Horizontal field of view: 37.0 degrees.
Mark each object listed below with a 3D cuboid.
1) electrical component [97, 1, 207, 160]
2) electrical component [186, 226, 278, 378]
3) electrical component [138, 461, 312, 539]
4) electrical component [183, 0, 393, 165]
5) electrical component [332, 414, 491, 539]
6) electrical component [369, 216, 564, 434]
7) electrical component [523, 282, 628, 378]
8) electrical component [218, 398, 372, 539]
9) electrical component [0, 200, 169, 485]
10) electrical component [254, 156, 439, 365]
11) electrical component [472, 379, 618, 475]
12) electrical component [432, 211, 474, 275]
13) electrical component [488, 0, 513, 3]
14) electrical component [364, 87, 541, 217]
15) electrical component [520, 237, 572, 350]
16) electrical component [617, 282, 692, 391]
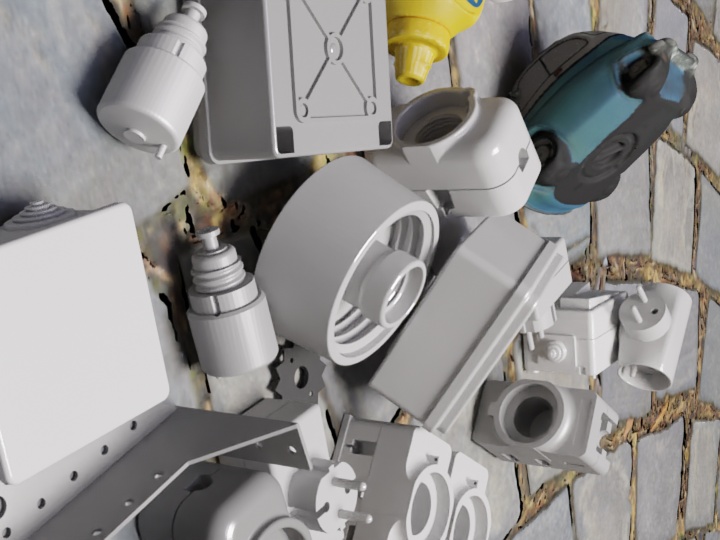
[{"bbox_3d":[-0.090,-0.090,0.495,0.040,0.040,0.078,46,55,-46],"label":"electrical component"},{"bbox_3d":[-0.067,0.017,0.535,0.040,0.040,0.078,-36,120,-49],"label":"electrical component"},{"bbox_3d":[-0.062,0.146,0.532,0.054,0.059,0.095,-38,122,-48],"label":"electrical component"},{"bbox_3d":[-0.035,-0.113,0.561,0.109,0.056,0.108,-14,103,-54],"label":"electrical component"},{"bbox_3d":[0.018,0.195,0.650,0.105,0.060,0.186,39,60,-49],"label":"electrical component"},{"bbox_3d":[0.066,0.029,0.654,0.108,0.056,0.109,-58,172,23],"label":"electrical component"},{"bbox_3d":[0.172,0.047,0.865,0.096,0.062,0.061,-18,107,-54],"label":"electrical component"},{"bbox_3d":[-0.027,0.117,0.567,0.047,0.076,0.083,-31,117,-51],"label":"electrical component"},{"bbox_3d":[-0.131,0.026,0.434,0.100,0.048,0.099,-29,115,-51],"label":"electrical component"},{"bbox_3d":[0.000,0.000,0.578,0.108,0.060,0.108,-43,151,-32],"label":"electrical component"},{"bbox_3d":[0.134,0.114,0.789,0.056,0.089,0.050,40,60,-49],"label":"electrical component"},{"bbox_3d":[0.057,-0.022,0.715,0.065,0.044,0.044,54,49,-36],"label":"electrical component"},{"bbox_3d":[0.096,-0.220,0.749,0.047,0.055,0.055,38,61,-54],"label":"electrical component"},{"bbox_3d":[0.055,-0.072,0.658,0.059,0.095,0.053,59,46,-38],"label":"electrical component"},{"bbox_3d":[0.127,0.022,0.811,0.066,0.047,0.076,-40,123,-47],"label":"electrical component"},{"bbox_3d":[0.228,0.043,0.849,0.079,0.044,0.077,52,51,-43],"label":"electrical component"}]
